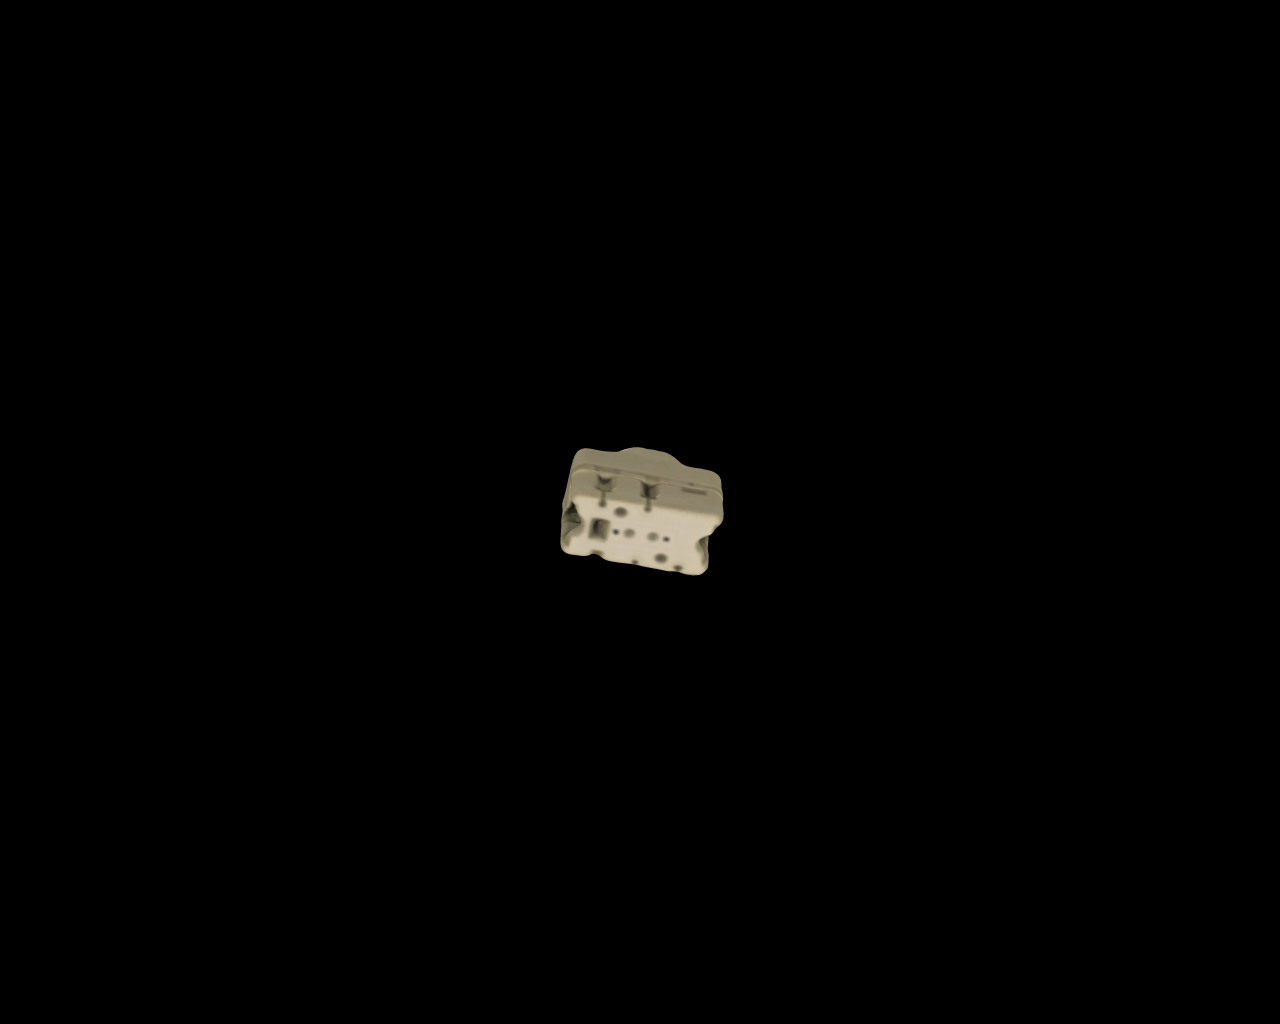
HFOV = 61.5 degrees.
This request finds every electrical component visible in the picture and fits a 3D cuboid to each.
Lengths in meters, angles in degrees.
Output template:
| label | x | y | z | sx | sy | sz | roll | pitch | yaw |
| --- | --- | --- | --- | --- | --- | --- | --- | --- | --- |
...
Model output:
| label | x | y | z | sx | sy | sz | roll | pitch | yaw |
| --- | --- | --- | --- | --- | --- | --- | --- | --- | --- |
| electrical component | 0.001 | -0.003 | 0.650 | 0.089 | 0.050 | 0.056 | 10 | 37 | -8 |
